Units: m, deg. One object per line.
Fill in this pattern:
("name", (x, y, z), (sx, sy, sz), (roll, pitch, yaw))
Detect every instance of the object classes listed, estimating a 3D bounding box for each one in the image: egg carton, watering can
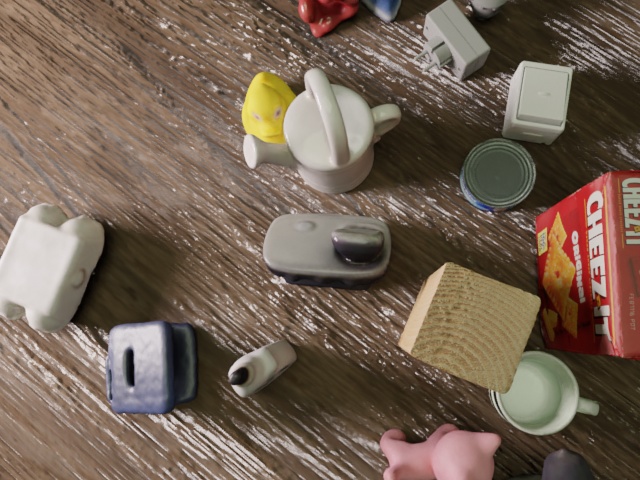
("egg carton", (-0.332, 0.034, 0.705), (0.107, 0.069, 0.150), (19, 84, 7))
("watering can", (0.004, -0.117, 0.638), (0.173, 0.194, 0.101), (-39, 80, -2))

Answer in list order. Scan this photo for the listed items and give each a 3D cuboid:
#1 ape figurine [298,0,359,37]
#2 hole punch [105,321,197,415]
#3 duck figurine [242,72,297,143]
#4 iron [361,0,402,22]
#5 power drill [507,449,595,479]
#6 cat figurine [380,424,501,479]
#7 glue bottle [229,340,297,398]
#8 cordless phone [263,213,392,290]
("ape figurine", (0.011, -0.310, 0.718), (0.077, 0.092, 0.076), (7, 82, 6))
("hole punch", (-0.203, 0.150, 0.667), (0.101, 0.091, 0.109), (-6, 81, 4))
("duck figurine", (-0.063, -0.164, 0.705), (0.077, 0.086, 0.104), (-11, 81, 3))
("iron", (0.057, -0.419, 0.705), (0.118, 0.141, 0.258), (-16, 81, 2))
("power drill", (0.229, 0.301, 0.551), (0.075, 0.208, 0.229), (-11, 81, 3))
("cat figurine", (0.129, 0.240, 0.614), (0.127, 0.118, 0.067), (-11, 81, 3))
("glue bottle", (-0.071, 0.141, 0.616), (0.078, 0.173, 0.037), (-37, 80, -1))
("cordless phone", (0.006, 0.002, 0.625), (0.147, 0.185, 0.094), (0, 81, 5))
